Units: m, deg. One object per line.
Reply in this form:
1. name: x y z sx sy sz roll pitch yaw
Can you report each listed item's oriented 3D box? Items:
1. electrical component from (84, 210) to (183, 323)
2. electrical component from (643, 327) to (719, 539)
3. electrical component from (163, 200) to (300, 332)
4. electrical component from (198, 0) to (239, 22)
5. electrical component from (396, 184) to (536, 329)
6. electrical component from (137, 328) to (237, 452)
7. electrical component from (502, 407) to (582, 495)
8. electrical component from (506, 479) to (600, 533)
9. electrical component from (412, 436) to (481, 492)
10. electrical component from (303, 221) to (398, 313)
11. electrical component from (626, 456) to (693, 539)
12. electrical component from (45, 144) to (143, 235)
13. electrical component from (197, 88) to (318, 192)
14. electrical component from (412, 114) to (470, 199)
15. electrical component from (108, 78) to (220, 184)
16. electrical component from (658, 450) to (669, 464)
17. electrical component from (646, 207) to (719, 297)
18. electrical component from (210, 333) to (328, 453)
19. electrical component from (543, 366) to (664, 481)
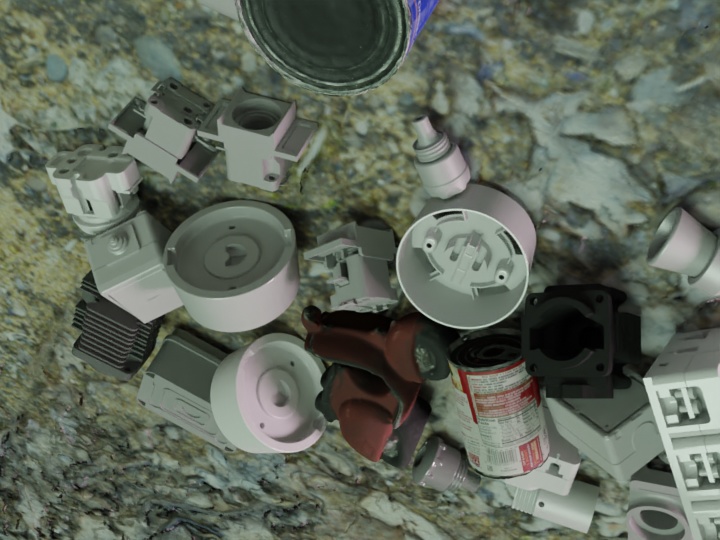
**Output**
1. electrical component: -0.185 -0.001 0.908 0.062 0.061 0.096 -25 157 6
2. electrical component: 0.270 0.125 0.785 0.062 0.089 0.150 -13 102 34
3. electrical component: -0.100 0.002 0.880 0.108 0.108 0.060 10 141 19
4. electrical component: -0.061 -0.195 0.711 0.077 0.044 0.079 25 137 3
5. electrical component: 0.081 -0.012 0.801 0.099 0.064 0.099 14 136 14
6. electrical component: -0.151 0.117 1.045 0.113 0.057 0.078 29 143 -1
7. electrical component: 0.147 0.154 0.939 0.089 0.050 0.055 17 136 11
8. electrical component: 0.173 0.206 0.982 0.081 0.043 0.043 17 136 12
9. electrical component: 0.083 0.188 1.011 0.062 0.048 0.048 27 138 -9
10. electrical component: 0.000 0.000 0.846 0.042 0.063 0.081 -19 162 40
11. electrical component: 0.303 0.199 0.895 0.150 0.061 0.089 8 134 20
12. electrical component: -0.220 -0.067 0.907 0.078 0.058 0.057 7 131 21
13. electrical component: -0.077 -0.097 0.817 0.081 0.042 0.063 16 140 13
14. electrical component: 0.054 -0.083 0.769 0.035 0.035 0.061 -8 125 32
15. electrical component: -0.149 -0.111 0.841 0.081 0.042 0.063 31 134 -5
16. electrical component: 0.256 0.122 0.859 0.048 0.048 0.062 -5 121 30
17. electrical component: 0.232 -0.012 0.739 0.055 0.045 0.045 27 138 0
18. electrical component: -0.086 0.116 0.983 0.060 0.108 0.108 -21 120 46
19. electrical component: 0.194 0.113 0.849 0.096 0.062 0.061 38 158 54
